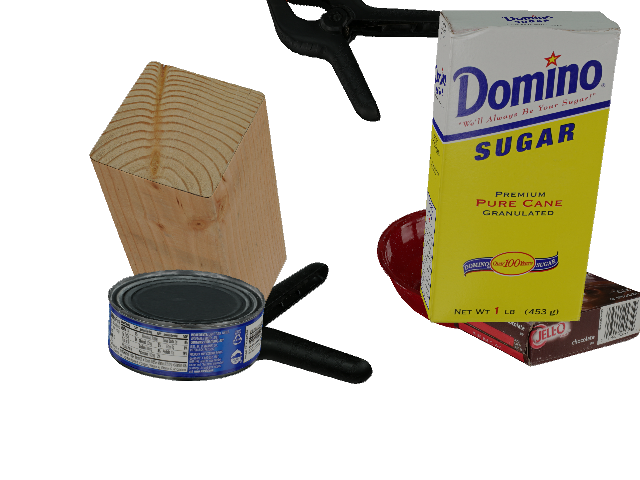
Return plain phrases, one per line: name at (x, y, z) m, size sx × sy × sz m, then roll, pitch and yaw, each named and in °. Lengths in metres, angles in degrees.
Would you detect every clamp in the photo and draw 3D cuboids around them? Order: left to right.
clamp at (-0.062, 0.089, 0.995) m, size 0.209 × 0.036 × 0.165 m, roll -10°, pitch 37°, yaw -20°
clamp at (0.027, -0.189, 0.931) m, size 0.120 × 0.171 × 0.039 m, roll -40°, pitch -21°, yaw -18°

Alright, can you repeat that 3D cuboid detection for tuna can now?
tuna can at (-0.074, 0.046, 0.589) m, size 0.086 × 0.034 × 0.086 m, roll 5°, pitch 17°, yaw -2°

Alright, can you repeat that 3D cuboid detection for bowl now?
bowl at (0.131, 0.033, 0.995) m, size 0.162 × 0.055 × 0.162 m, roll 1°, pitch 35°, yaw -1°

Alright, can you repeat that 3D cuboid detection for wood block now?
wood block at (-0.088, -0.019, 0.776) m, size 0.090 × 0.090 × 0.206 m, roll 18°, pitch -29°, yaw 14°

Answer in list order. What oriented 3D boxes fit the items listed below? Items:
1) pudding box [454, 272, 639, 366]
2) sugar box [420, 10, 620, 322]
pudding box at (0.170, 0.053, 0.801) m, size 0.113 × 0.039 × 0.090 m, roll -8°, pitch 20°, yaw -29°
sugar box at (0.109, -0.039, 0.606) m, size 0.093 × 0.176 × 0.048 m, roll -1°, pitch 27°, yaw -4°
